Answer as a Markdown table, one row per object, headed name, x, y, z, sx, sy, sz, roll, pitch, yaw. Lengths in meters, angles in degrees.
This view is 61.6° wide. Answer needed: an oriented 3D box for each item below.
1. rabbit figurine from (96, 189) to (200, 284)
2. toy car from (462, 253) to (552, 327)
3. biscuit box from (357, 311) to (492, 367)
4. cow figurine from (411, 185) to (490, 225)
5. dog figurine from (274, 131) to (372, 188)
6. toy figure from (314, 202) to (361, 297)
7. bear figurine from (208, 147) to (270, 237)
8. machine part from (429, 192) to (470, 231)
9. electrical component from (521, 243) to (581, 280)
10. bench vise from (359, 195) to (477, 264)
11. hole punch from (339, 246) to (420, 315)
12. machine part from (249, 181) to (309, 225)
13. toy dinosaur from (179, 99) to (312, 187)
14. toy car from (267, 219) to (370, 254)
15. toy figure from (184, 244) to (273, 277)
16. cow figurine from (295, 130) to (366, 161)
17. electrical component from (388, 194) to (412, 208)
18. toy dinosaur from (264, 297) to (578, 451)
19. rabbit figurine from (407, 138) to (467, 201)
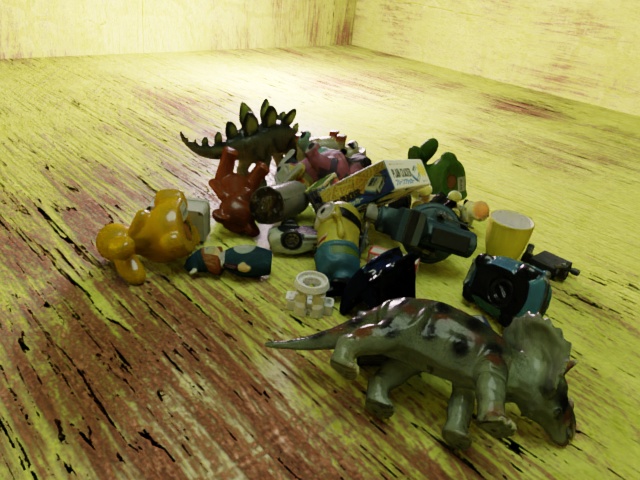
| name | x | y | z | sx | sy | sz | roll | pitch | yaw |
| --- | --- | --- | --- | --- | --- | --- | --- | --- | --- |
| rabbit figurine | -0.313 | 0.005 | 0.946 | 0.173 | 0.121 | 0.162 | -7 | 37 | 5 |
| toy car | 0.329 | 0.089 | 0.916 | 0.103 | 0.109 | 0.162 | 16 | 7 | -35 |
| biscuit box | 0.153 | 0.147 | 0.794 | 0.203 | 0.062 | 0.059 | 3 | 28 | -6 |
| cow figurine | 0.295 | -0.067 | 1.215 | 0.167 | 0.068 | 0.098 | 15 | -10 | 13 |
| dog figurine | 0.023 | -0.148 | 1.290 | 0.219 | 0.191 | 0.109 | 31 | 12 | -30 |
| toy figure | 0.033 | 0.014 | 0.957 | 0.089 | 0.082 | 0.180 | 29 | 45 | -42 |
| bear figurine | -0.168 | -0.099 | 1.124 | 0.120 | 0.132 | 0.196 | 24 | 15 | -22 |
| machine part | 0.273 | -0.038 | 1.138 | 0.084 | 0.039 | 0.139 | -34 | 60 | 1 |
| electrical component | 0.456 | 0.044 | 1.067 | 0.078 | 0.045 | 0.102 | -16 | 35 | -33 |
| bench vise | 0.180 | -0.021 | 1.055 | 0.224 | 0.128 | 0.241 | 5 | 7 | -5 |
| hole punch | 0.095 | 0.073 | 0.876 | 0.092 | 0.115 | 0.142 | 19 | 29 | 39 |
| machine part | -0.080 | -0.079 | 1.112 | 0.079 | 0.079 | 0.243 | 13 | 14 | 13 |
| toy dinosaur | -0.155 | -0.234 | 1.305 | 0.105 | 0.198 | 0.471 | 19 | 29 | 28 |
| toy car | -0.002 | -0.003 | 1.054 | 0.202 | 0.056 | 0.074 | 2 | 21 | -10 |
| toy figure | -0.162 | 0.036 | 0.949 | 0.155 | 0.057 | 0.064 | 3 | -10 | -4 |
| cow figurine | 0.032 | -0.213 | 1.378 | 0.195 | 0.127 | 0.086 | -10 | 32 | -24 |
| electrical component | 0.188 | -0.105 | 1.265 | 0.048 | 0.074 | 0.119 | 9 | 31 | 2 |
| toy dinosaur | 0.146 | 0.140 | 0.691 | 0.405 | 0.131 | 0.192 | 23 | 49 | 15 |
| rabbit figurine | 0.261 | -0.164 | 1.334 | 0.121 | 0.158 | 0.170 | -27 | 26 | -31 |
